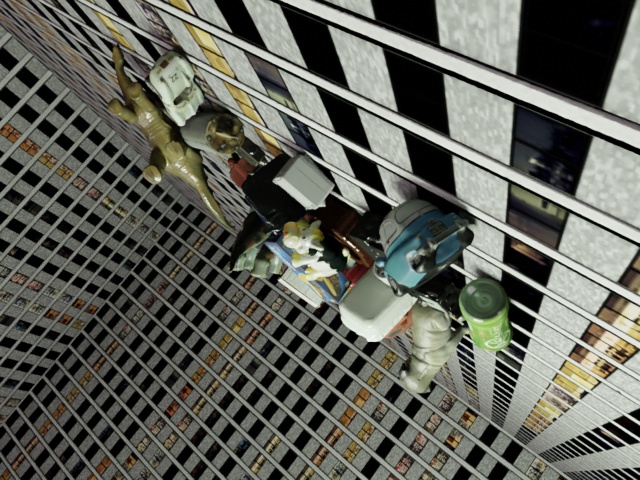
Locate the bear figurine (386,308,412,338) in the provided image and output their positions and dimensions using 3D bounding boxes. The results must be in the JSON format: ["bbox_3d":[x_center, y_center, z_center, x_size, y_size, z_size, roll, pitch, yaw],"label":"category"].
[{"bbox_3d":[0.152,0.131,1.296,0.120,0.132,0.196,2,-128,-40],"label":"bear figurine"}]

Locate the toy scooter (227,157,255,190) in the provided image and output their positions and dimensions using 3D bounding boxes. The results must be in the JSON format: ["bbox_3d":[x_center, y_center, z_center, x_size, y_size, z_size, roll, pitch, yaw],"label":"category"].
[{"bbox_3d":[-0.138,-0.127,1.187,0.184,0.075,0.135,35,173,48],"label":"toy scooter"}]

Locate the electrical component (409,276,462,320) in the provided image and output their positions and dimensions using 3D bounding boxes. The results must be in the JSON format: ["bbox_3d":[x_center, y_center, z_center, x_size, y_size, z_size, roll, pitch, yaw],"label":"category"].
[{"bbox_3d":[0.215,0.100,1.008,0.074,0.048,0.119,42,171,-24],"label":"electrical component"}]

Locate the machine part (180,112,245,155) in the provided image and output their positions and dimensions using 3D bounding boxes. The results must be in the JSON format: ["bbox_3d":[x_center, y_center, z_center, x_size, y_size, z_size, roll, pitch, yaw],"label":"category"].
[{"bbox_3d":[-0.212,-0.210,1.046,0.079,0.079,0.243,43,169,-30],"label":"machine part"}]

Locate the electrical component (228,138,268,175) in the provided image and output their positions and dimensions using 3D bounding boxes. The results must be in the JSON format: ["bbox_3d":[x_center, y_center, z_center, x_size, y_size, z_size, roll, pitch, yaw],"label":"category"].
[{"bbox_3d":[-0.147,-0.169,1.094,0.102,0.045,0.078,42,172,-21],"label":"electrical component"}]

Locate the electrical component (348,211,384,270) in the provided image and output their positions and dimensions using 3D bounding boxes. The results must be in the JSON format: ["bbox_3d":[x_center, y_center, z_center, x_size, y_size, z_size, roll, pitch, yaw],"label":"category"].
[{"bbox_3d":[0.116,0.010,0.922,0.114,0.058,0.134,45,168,-29],"label":"electrical component"}]

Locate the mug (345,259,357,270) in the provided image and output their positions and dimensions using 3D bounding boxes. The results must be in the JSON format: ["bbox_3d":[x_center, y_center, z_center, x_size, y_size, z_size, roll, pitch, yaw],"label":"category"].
[{"bbox_3d":[0.037,0.019,1.180,0.107,0.080,0.109,31,-165,10],"label":"mug"}]

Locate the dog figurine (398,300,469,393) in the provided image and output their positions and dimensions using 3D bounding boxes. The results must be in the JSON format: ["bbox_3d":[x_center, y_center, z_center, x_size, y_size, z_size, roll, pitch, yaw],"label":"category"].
[{"bbox_3d":[0.220,0.223,1.156,0.172,0.190,0.121,43,170,-22],"label":"dog figurine"}]

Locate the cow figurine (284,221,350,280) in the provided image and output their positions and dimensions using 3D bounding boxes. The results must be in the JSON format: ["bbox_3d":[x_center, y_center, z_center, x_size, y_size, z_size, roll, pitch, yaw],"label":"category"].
[{"bbox_3d":[-0.004,0.016,0.982,0.098,0.068,0.167,-9,154,15],"label":"cow figurine"}]

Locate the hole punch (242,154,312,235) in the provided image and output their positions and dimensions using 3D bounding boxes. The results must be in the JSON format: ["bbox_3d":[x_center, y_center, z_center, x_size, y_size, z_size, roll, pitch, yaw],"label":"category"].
[{"bbox_3d":[-0.073,-0.081,0.997,0.116,0.142,0.092,52,169,1],"label":"hole punch"}]

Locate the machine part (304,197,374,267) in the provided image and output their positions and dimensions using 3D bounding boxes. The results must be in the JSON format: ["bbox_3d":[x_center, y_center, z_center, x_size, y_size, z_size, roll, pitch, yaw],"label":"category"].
[{"bbox_3d":[0.043,-0.021,1.060,0.179,0.056,0.179,38,172,6],"label":"machine part"}]

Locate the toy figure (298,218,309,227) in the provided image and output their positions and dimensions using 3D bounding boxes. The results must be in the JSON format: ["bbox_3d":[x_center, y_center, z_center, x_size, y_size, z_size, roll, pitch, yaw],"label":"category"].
[{"bbox_3d":[-0.036,-0.015,1.279,0.082,0.089,0.180,21,166,19],"label":"toy figure"}]

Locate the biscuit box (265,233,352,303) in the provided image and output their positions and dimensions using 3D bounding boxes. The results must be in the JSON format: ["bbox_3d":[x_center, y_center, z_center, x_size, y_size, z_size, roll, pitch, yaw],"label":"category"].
[{"bbox_3d":[-0.024,0.048,1.127,0.202,0.063,0.059,45,159,-23],"label":"biscuit box"}]

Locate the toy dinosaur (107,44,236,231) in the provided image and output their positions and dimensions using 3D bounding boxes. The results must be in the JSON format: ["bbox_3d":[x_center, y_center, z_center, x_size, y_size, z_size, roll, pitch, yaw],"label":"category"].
[{"bbox_3d":[-0.317,-0.201,1.176,0.199,0.105,0.470,-74,-40,-69],"label":"toy dinosaur"}]

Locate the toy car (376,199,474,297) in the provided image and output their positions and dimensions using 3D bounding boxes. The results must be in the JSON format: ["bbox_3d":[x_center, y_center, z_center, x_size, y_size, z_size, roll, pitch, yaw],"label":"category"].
[{"bbox_3d":[0.125,0.001,0.706,0.103,0.109,0.161,54,167,17],"label":"toy car"}]

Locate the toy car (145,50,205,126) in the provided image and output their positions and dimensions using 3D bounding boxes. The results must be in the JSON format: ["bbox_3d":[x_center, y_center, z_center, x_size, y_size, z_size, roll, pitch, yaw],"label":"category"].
[{"bbox_3d":[-0.247,-0.259,0.938,0.056,0.073,0.201,38,171,5],"label":"toy car"}]

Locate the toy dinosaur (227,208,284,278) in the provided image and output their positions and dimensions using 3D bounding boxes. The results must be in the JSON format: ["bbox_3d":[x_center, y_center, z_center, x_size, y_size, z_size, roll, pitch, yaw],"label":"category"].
[{"bbox_3d":[-0.137,-0.015,1.260,0.131,0.192,0.405,8,179,-1],"label":"toy dinosaur"}]
